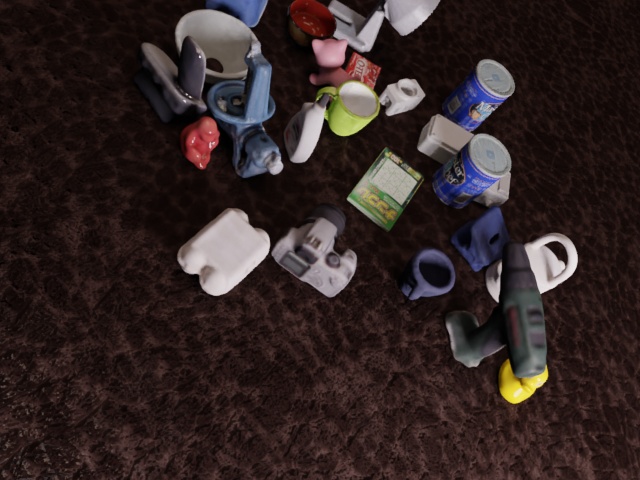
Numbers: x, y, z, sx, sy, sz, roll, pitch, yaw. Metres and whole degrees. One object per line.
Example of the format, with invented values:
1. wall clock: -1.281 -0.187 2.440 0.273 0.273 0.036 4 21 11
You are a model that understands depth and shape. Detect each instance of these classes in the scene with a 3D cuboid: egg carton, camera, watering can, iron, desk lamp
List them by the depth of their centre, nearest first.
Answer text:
1. egg carton: -0.156 0.019 0.948 0.107 0.069 0.150 43 55 0
2. camera: 0.009 0.004 1.015 0.143 0.100 0.137 36 55 -5
3. watering can: 0.419 0.058 1.126 0.173 0.193 0.101 -28 79 -33
4. iron: -0.147 -0.573 1.209 0.119 0.141 0.258 24 57 -13
5. desk lamp: 0.133 -0.520 1.272 0.203 0.213 0.118 28 56 -10

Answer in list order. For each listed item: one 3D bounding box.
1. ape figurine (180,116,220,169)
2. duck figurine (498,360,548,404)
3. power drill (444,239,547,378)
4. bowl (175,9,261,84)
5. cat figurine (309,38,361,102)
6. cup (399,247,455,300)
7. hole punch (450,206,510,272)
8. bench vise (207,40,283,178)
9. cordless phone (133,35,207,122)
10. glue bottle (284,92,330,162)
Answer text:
1. ape figurine: -0.207 -0.182 1.012 0.078 0.092 0.076 -32 81 -34
2. duck figurine: 0.393 0.253 1.080 0.077 0.086 0.105 43 55 0
3. power drill: 0.316 0.140 1.027 0.076 0.208 0.229 1 65 -25
4. bowl: -0.204 -0.361 1.115 0.168 0.074 0.167 11 61 -20
5. cat figurine: 0.033 -0.366 1.204 0.128 0.117 0.067 43 55 1
6. cup: 0.183 0.080 1.063 0.092 0.094 0.118 43 55 0
7. hole punch: 0.346 -0.004 1.185 0.109 0.091 0.101 -34 82 -34
8. bench vise: -0.108 -0.227 1.005 0.207 0.219 0.122 46 55 2
9. cordless phone: -0.250 -0.309 0.999 0.094 0.184 0.147 -37 84 -34
10. glue bottle: -0.021 -0.219 1.070 0.037 0.173 0.078 -7 68 -28
